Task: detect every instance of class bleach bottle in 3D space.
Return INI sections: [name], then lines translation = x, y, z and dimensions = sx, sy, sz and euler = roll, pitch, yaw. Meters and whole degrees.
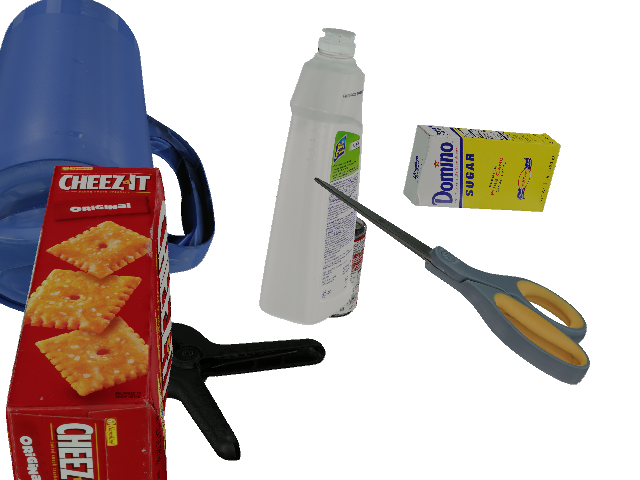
[bleach bottle]
translation = 0.002, -0.058, 0.931
dimensions = 0.068, 0.251, 0.102
euler = 16, 21, 20

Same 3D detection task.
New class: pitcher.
[pitcher]
translation = -0.172, -0.070, 0.766
dimensions = 0.145, 0.149, 0.243
euler = -23, 41, 10

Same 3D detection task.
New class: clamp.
[clamp]
translation = -0.111, 0.114, 0.982
dimensions = 0.210, 0.036, 0.164
euler = 19, 36, 30

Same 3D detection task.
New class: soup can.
[soup can]
translation = 0.013, 0.027, 1.198
dimensions = 0.068, 0.102, 0.068
euler = 5, 27, -3

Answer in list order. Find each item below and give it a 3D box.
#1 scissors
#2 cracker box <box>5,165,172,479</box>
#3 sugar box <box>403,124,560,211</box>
[scissors]
translation = 0.092, 0.016, 0.675
dimensions = 0.202, 0.016, 0.096
euler = 41, 27, 21
[cracker box]
translation = -0.118, 0.080, 0.588
dimensions = 0.072, 0.164, 0.213
euler = 0, 33, -6
[sugar box]
translation = 0.195, -0.086, 1.295
dimensions = 0.176, 0.093, 0.048
euler = 0, 25, -20
